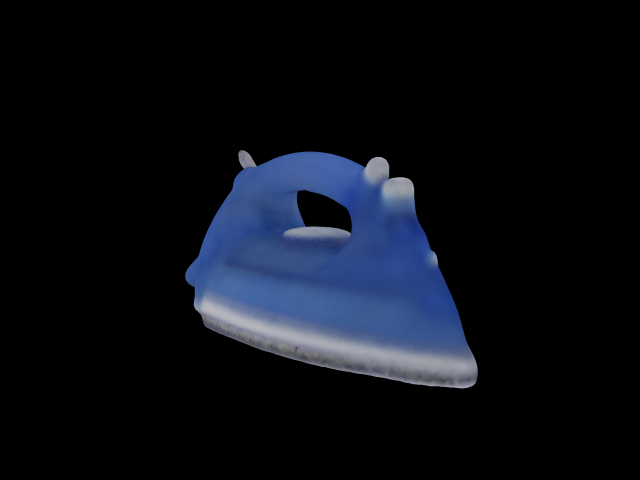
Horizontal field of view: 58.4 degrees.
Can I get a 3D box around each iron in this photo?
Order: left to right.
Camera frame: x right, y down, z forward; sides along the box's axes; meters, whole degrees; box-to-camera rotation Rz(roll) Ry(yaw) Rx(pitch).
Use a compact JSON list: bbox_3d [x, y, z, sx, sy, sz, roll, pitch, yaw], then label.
[{"bbox_3d":[0.004,0.001,0.400,0.119,0.141,0.257,-4,6,-39],"label":"iron"}]
